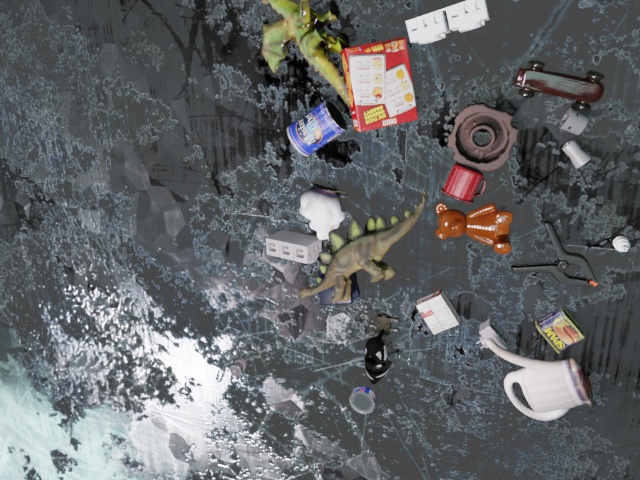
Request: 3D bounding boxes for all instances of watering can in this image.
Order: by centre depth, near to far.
[{"bbox_3d":[0.617,0.381,1.432,0.222,0.106,0.343,-22,115,25],"label":"watering can"}]

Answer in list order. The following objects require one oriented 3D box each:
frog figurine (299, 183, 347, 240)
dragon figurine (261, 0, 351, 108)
[{"bbox_3d":[0.005,-0.076,1.516,0.137,0.124,0.158,11,100,-4],"label":"frog figurine"},{"bbox_3d":[-0.056,-0.534,1.420,0.241,0.124,0.407,-8,103,40],"label":"dragon figurine"}]
